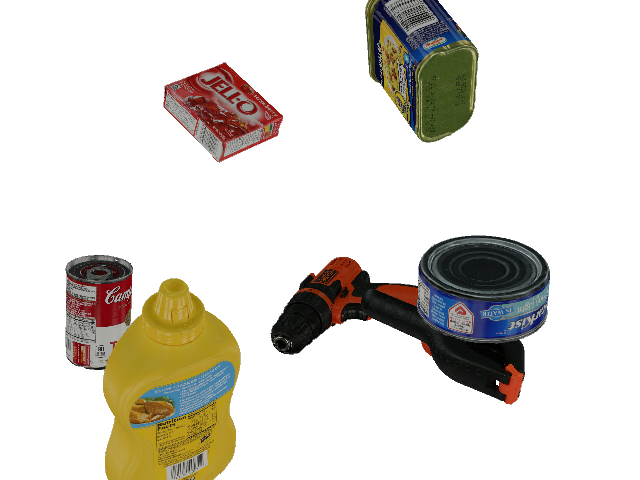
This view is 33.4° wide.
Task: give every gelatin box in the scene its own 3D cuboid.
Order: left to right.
[{"bbox_3d":[-0.091,-0.121,0.992,0.073,0.089,0.030,-28,-28,-35],"label":"gelatin box"}]

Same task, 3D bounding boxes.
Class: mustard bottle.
[{"bbox_3d":[-0.102,0.101,0.737,0.096,0.192,0.058,-18,48,-26],"label":"mustard bottle"}]

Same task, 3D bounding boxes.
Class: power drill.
[{"bbox_3d":[0.058,0.080,1.151,0.188,0.057,0.184,10,29,22],"label":"power drill"}]

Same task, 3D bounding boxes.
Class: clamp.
[{"bbox_3d":[0.129,0.079,0.931,0.120,0.039,0.172,-19,39,-29],"label":"clamp"}]

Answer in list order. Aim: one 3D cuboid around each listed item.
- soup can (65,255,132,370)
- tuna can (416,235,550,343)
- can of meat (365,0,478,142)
[{"bbox_3d":[-0.231,0.075,1.109,0.068,0.102,0.068,5,21,-2],"label":"soup can"},{"bbox_3d":[0.106,0.030,0.696,0.086,0.034,0.086,-1,28,0],"label":"tuna can"},{"bbox_3d":[0.080,-0.140,0.838,0.057,0.084,0.102,-22,-35,-11],"label":"can of meat"}]
